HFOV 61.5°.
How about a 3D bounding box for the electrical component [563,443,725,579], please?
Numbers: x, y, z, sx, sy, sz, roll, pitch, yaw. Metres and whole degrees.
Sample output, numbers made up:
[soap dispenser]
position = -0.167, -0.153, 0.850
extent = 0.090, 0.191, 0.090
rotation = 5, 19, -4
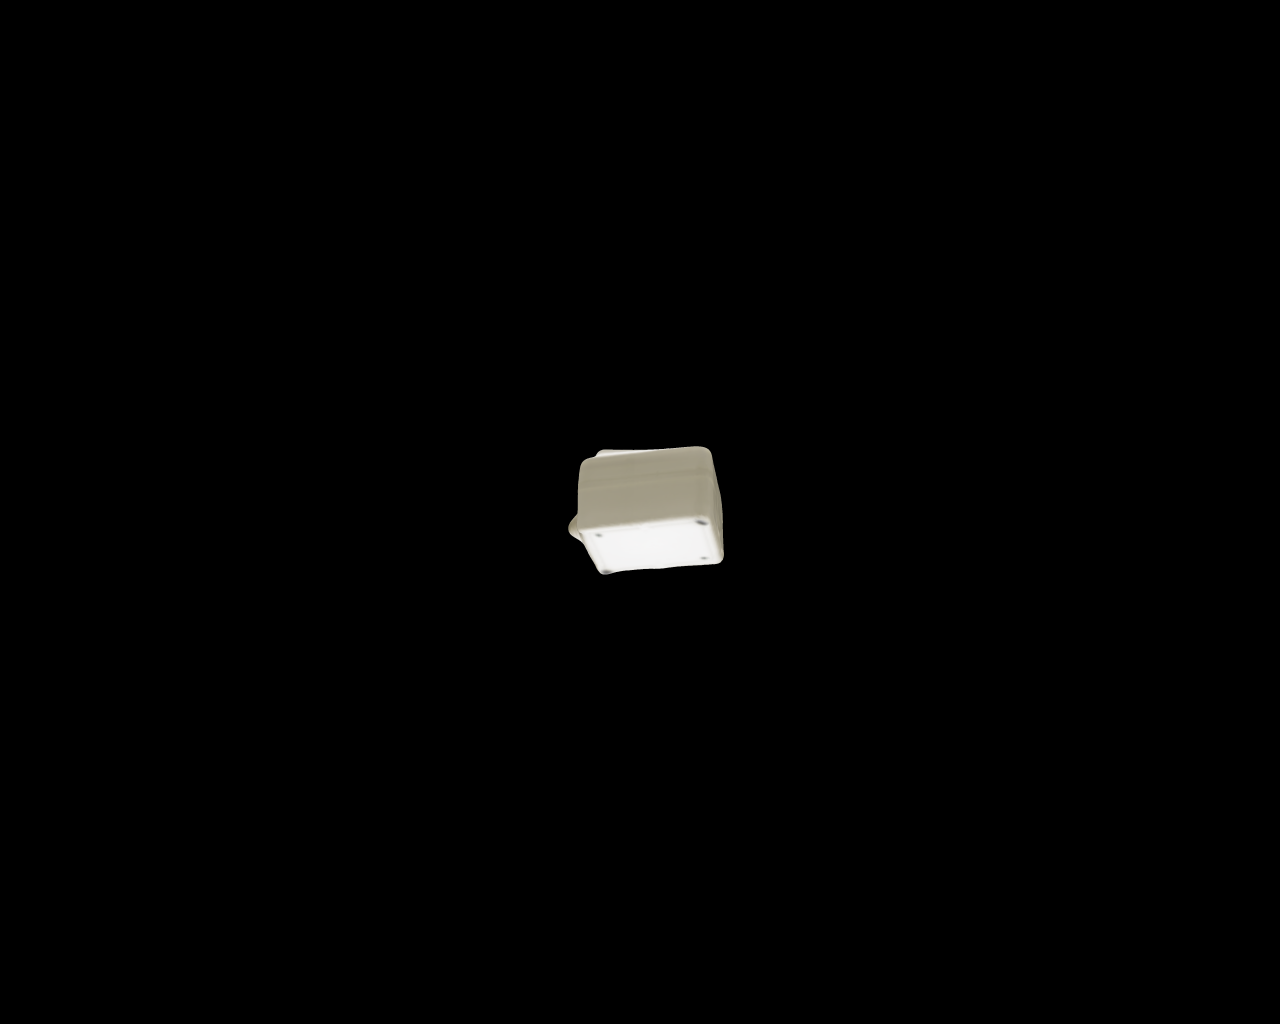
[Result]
[electrical component]
position = 0.001, -0.003, 0.650
extent = 0.096, 0.061, 0.061
rotation = -6, -32, 9
